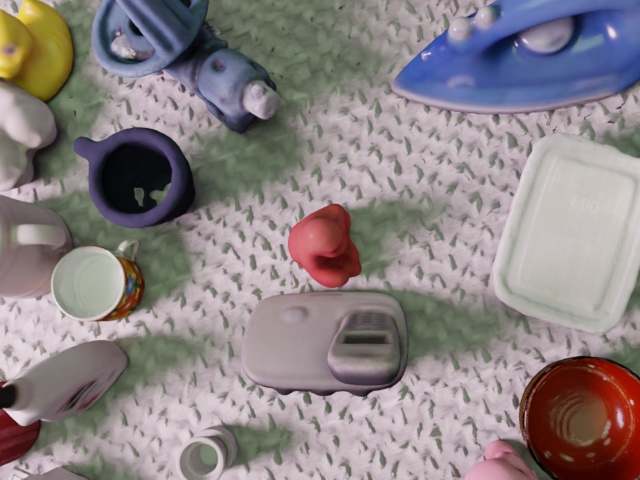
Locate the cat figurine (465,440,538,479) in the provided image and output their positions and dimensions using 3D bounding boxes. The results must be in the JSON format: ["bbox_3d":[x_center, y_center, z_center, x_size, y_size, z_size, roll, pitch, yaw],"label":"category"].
[{"bbox_3d":[0.169,0.220,0.474,0.127,0.118,0.067,28,87,8],"label":"cat figurine"}]

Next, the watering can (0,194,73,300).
[{"bbox_3d":[-0.322,0.004,0.507,0.173,0.194,0.101,-27,81,2],"label":"watering can"}]

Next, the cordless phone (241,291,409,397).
[{"bbox_3d":[0.001,0.087,0.471,0.147,0.185,0.094,-4,83,5],"label":"cordless phone"}]

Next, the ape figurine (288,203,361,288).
[{"bbox_3d":[0.005,0.002,0.528,0.076,0.092,0.078,20,86,8],"label":"ape figurine"}]

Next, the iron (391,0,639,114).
[{"bbox_3d":[0.191,-0.186,0.507,0.258,0.141,0.119,-13,82,4],"label":"iron"}]

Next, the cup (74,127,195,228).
[{"bbox_3d":[-0.170,-0.057,0.550,0.117,0.095,0.092,28,87,8],"label":"cup"}]

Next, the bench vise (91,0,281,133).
[{"bbox_3d":[-0.123,-0.192,0.497,0.207,0.220,0.121,19,85,7],"label":"bench vise"}]

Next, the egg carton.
[{"bbox_3d":[-0.349,-0.120,0.587,0.150,0.069,0.107,27,87,8],"label":"egg carton"}]

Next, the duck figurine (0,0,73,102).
[{"bbox_3d":[-0.306,-0.203,0.584,0.077,0.086,0.105,8,84,7],"label":"duck figurine"}]

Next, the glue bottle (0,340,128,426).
[{"bbox_3d":[-0.232,0.127,0.495,0.037,0.173,0.078,38,88,9],"label":"glue bottle"}]
